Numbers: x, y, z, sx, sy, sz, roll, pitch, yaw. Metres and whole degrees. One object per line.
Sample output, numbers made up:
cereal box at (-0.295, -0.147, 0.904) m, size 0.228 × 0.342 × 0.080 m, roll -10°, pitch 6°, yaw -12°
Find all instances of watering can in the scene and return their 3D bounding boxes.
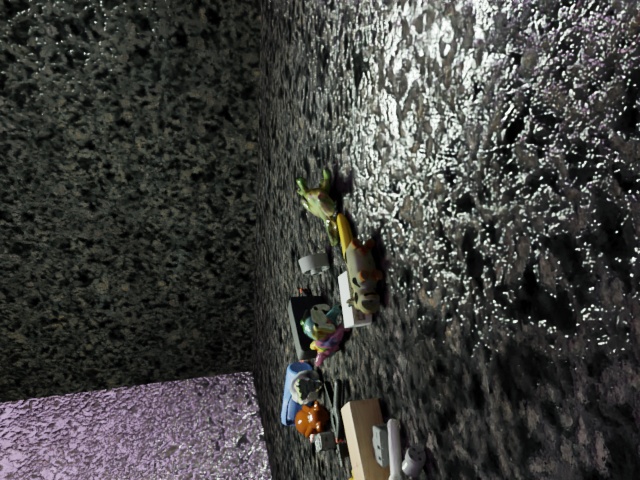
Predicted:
watering can at (0.178, 0.615, 1.182) m, size 0.104 × 0.219 × 0.356 m, roll -1°, pitch 33°, yaw 9°

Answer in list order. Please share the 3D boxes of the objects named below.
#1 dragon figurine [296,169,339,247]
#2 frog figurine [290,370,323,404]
dragon figurine at (0.005, -0.088, 1.745) m, size 0.122 × 0.246 × 0.403 m, roll -14°, pitch -19°, yaw -4°
frog figurine at (-0.055, 0.585, 2.055) m, size 0.123 × 0.139 × 0.157 m, roll 29°, pitch -13°, yaw 8°
